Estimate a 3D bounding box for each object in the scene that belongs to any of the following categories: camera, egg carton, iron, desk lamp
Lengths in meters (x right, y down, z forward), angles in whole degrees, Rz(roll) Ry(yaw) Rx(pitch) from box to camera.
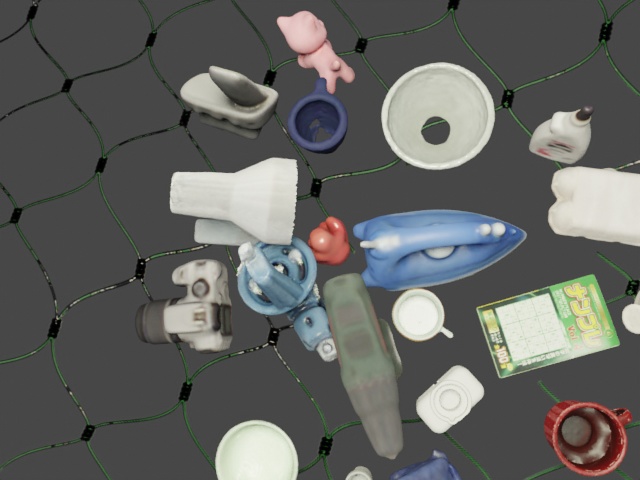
[{"bbox_3d":[-0.213,0.106,0.879,0.136,0.101,0.143,-6,80,7],"label":"camera"},{"bbox_3d":[0.410,-0.050,0.831,0.150,0.069,0.107,8,82,9],"label":"egg carton"},{"bbox_3d":[0.176,0.000,0.819,0.258,0.141,0.118,-9,80,7],"label":"iron"},{"bbox_3d":[-0.115,-0.048,0.831,0.203,0.214,0.118,2,81,9],"label":"desk lamp"}]

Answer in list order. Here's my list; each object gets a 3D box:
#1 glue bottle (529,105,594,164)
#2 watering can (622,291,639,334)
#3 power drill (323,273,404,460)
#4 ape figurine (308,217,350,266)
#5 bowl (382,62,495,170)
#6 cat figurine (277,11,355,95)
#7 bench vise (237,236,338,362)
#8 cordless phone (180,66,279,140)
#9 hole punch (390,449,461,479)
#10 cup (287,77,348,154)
[{"bbox_3d":[0.349,-0.153,0.802,0.078,0.173,0.037,16,84,11],"label":"glue bottle"},{"bbox_3d":[0.484,0.093,0.735,0.173,0.194,0.101,-30,78,3],"label":"watering can"},{"bbox_3d":[0.067,0.162,0.776,0.075,0.208,0.229,-19,79,5],"label":"power drill"},{"bbox_3d":[0.008,0.003,0.868,0.078,0.092,0.076,-36,78,1],"label":"ape figurine"},{"bbox_3d":[0.179,-0.180,0.881,0.167,0.075,0.167,-1,81,8],"label":"bowl"},{"bbox_3d":[-0.007,-0.306,0.904,0.067,0.118,0.127,-39,78,1],"label":"cat figurine"},{"bbox_3d":[-0.036,0.068,0.799,0.207,0.220,0.121,36,88,12],"label":"bench vise"},{"bbox_3d":[-0.152,-0.236,0.880,0.147,0.185,0.094,15,84,10],"label":"cordless phone"},{"bbox_3d":[0.154,0.362,0.793,0.101,0.091,0.108,-24,79,4],"label":"hole punch"},{"bbox_3d":[0.003,-0.184,0.896,0.091,0.095,0.118,2,82,9],"label":"cup"}]
